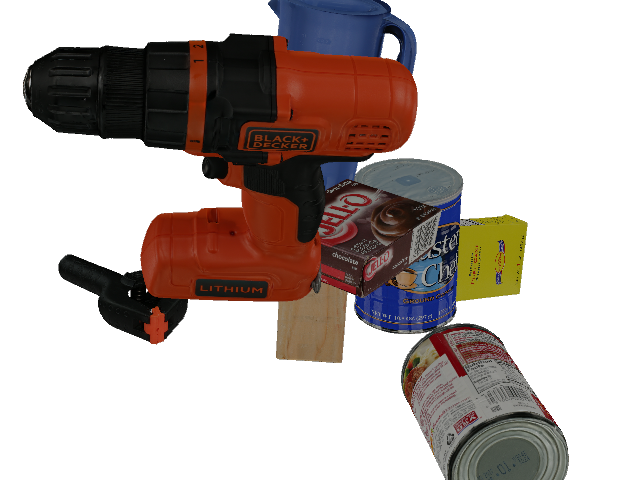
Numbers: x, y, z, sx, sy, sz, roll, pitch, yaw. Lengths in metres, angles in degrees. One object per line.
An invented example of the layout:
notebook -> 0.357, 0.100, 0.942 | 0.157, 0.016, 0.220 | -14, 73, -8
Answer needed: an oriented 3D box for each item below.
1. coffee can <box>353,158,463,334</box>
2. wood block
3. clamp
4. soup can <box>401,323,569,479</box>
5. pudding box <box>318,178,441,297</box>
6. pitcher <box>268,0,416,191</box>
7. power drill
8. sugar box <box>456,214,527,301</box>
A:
coffee can -> 0.083, 0.004, 1.031 | 0.103, 0.140, 0.103 | -1, 27, 0
wood block -> -0.009, 0.045, 1.388 | 0.090, 0.206, 0.091 | 3, 23, -1
clamp -> -0.160, 0.044, 0.984 | 0.120, 0.039, 0.172 | -16, 30, -26
soup can -> 0.091, 0.099, 0.601 | 0.068, 0.068, 0.102 | 0, 23, -11
pudding box -> 0.025, -0.004, 0.806 | 0.090, 0.039, 0.113 | 21, 29, 29
pitcher -> 0.013, -0.176, 1.296 | 0.144, 0.243, 0.149 | -5, 28, -25
power drill -> -0.056, -0.033, 0.561 | 0.184, 0.057, 0.188 | 3, -29, -8
sugar box -> 0.159, 0.023, 1.246 | 0.175, 0.093, 0.048 | -6, 16, -32
